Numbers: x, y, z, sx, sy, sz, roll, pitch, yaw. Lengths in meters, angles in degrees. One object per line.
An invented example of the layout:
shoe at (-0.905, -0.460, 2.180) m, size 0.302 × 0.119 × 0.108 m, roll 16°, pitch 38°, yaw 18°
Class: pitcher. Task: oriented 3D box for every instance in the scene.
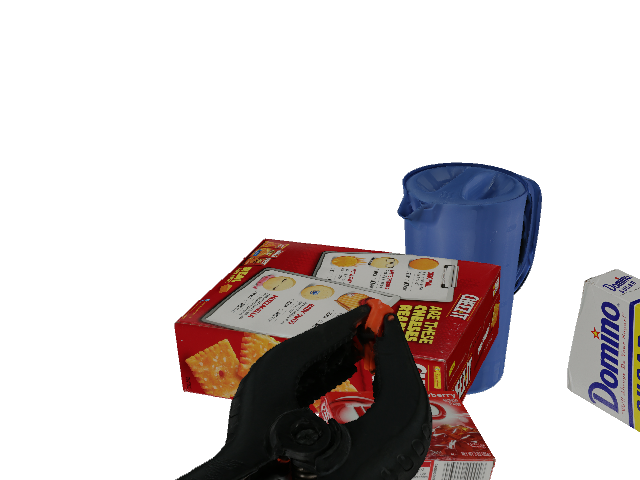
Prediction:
pitcher at (0.164, 0.041, 1.184) m, size 0.149 × 0.243 × 0.145 m, roll 4°, pitch 24°, yaw 11°

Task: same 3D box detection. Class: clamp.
clamp at (0.001, 0.091, 0.394) m, size 0.120 × 0.039 × 0.171 m, roll 27°, pitch 50°, yaw 19°

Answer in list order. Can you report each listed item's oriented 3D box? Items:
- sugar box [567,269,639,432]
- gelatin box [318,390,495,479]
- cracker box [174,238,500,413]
sugar box at (0.250, 0.096, 0.719) m, size 0.048 × 0.093 × 0.176 m, roll -16°, pitch 30°, yaw -37°
gelatin box at (0.049, 0.119, 0.631) m, size 0.089 × 0.030 × 0.073 m, roll 3°, pitch 23°, yaw -14°
cracker box at (0.019, 0.070, 0.840) m, size 0.214 × 0.072 × 0.164 m, roll 7°, pitch 26°, yaw 22°
